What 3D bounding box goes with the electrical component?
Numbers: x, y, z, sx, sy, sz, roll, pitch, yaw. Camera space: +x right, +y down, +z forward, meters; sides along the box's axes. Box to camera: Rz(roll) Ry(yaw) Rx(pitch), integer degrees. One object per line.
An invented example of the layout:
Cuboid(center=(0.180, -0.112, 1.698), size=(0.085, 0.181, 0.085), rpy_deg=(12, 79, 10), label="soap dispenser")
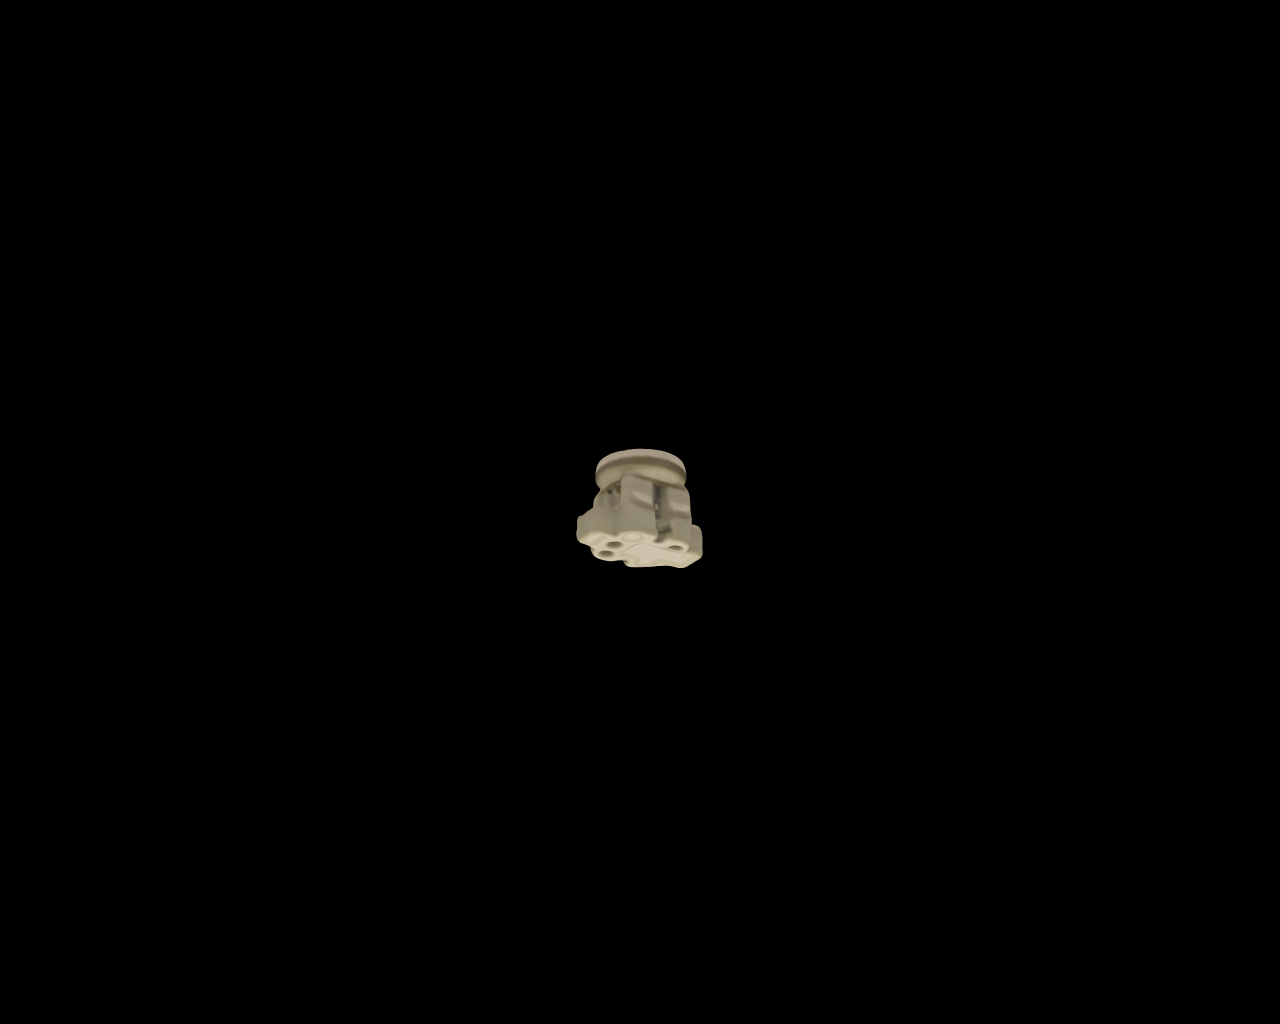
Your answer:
Cuboid(center=(0.001, -0.003, 0.650), size=(0.078, 0.057, 0.058), rpy_deg=(14, -27, -29), label="electrical component")
